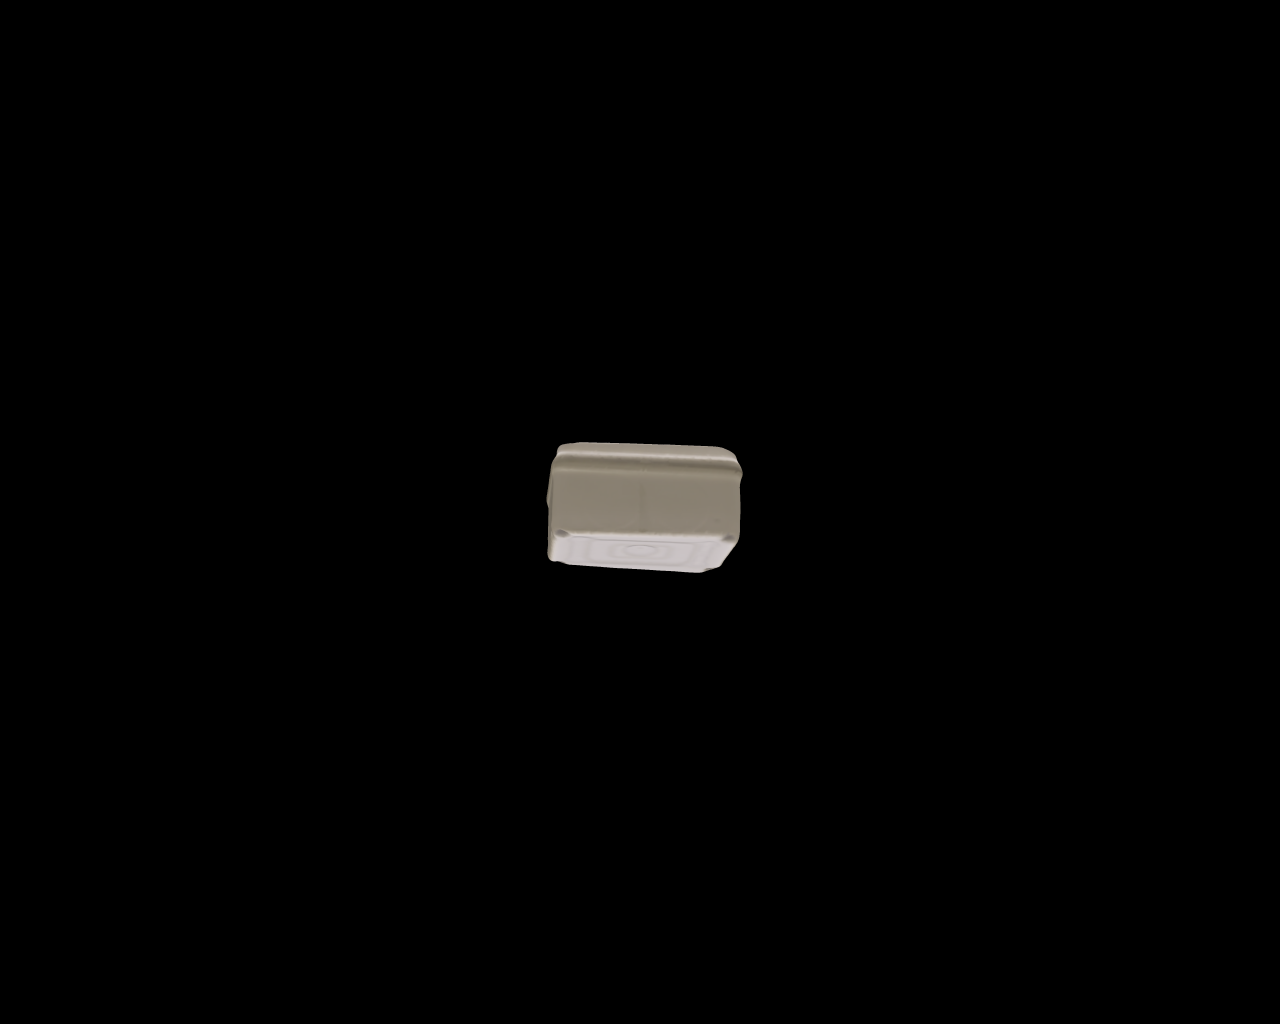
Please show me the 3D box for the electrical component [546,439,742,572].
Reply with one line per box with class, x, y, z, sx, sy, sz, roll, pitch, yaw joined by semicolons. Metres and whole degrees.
electrical component;0.001;-0.003;0.650;0.113;0.057;0.078;2;-19;-7
